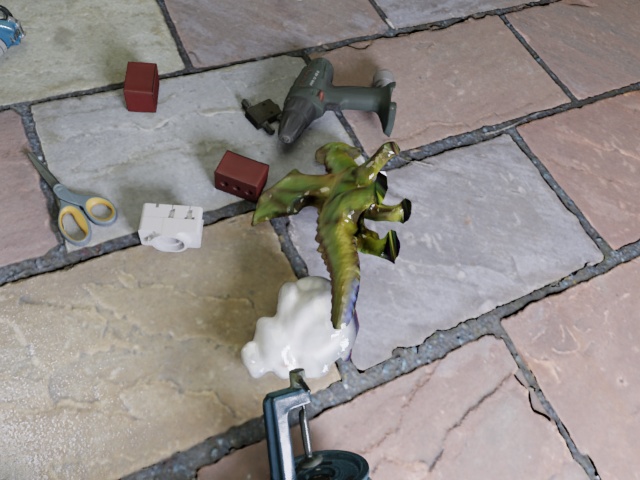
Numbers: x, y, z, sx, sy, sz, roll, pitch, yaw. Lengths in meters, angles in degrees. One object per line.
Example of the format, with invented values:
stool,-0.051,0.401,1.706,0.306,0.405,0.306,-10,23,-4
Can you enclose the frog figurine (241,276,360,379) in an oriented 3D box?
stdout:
frog figurine,-0.032,0.124,0.715,0.160,0.121,0.138,-9,81,-29

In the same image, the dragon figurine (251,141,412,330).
dragon figurine,0.002,-0.041,0.809,0.242,0.119,0.419,0,41,29
